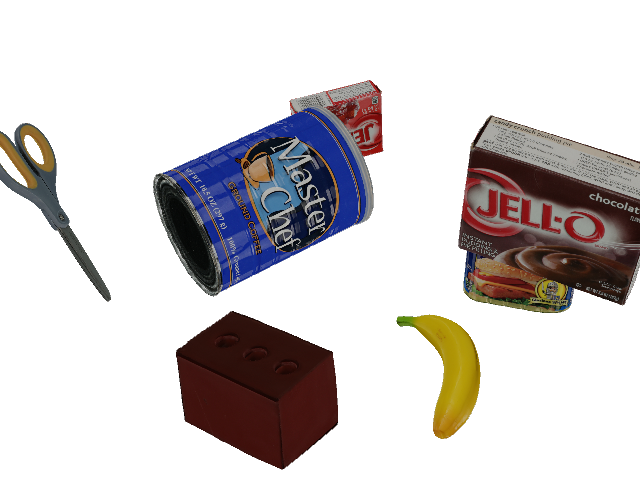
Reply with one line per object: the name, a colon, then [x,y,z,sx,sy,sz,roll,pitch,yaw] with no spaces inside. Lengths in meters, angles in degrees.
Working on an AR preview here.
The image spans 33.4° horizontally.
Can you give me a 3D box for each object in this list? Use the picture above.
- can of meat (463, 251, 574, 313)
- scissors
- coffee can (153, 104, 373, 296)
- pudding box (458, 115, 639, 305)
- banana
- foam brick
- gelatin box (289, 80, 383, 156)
can of meat: [0.177,0.012,0.933,0.102,0.084,0.057,10,36,13]
scissors: [-0.263,-0.038,1.078,0.016,0.201,0.096,-25,27,26]
coffee can: [-0.044,-0.033,0.832,0.140,0.103,0.103,-27,10,-20]
pudding box: [0.143,-0.018,0.646,0.114,0.039,0.090,18,-37,17]
banana: [0.132,0.132,1.107,0.069,0.037,0.198,-26,30,7]
foam brick: [-0.036,0.085,0.611,0.078,0.051,0.052,19,35,32]
gelatin box: [0.017,-0.112,1.056,0.089,0.073,0.030,-15,43,-12]
